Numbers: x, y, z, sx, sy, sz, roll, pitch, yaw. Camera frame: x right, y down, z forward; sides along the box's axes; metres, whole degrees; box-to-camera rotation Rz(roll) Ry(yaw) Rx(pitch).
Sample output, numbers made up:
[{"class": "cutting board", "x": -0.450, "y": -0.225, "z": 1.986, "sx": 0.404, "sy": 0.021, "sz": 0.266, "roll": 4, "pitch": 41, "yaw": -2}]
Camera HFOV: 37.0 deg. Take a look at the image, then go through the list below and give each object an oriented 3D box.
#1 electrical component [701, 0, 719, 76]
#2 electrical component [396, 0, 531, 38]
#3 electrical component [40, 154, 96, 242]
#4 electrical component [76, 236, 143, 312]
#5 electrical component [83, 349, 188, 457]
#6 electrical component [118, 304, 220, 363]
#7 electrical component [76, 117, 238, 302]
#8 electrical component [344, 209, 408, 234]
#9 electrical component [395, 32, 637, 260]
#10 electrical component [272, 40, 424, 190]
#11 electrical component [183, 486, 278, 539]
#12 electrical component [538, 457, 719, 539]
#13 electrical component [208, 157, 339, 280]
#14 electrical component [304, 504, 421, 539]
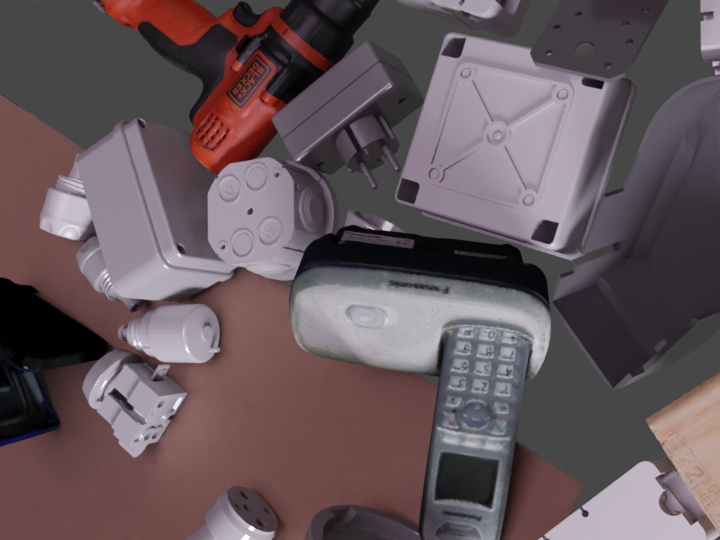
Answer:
[{"class": "electrical component", "x": 0.215, "y": -0.153, "z": 0.573, "sx": 0.056, "sy": 0.050, "sz": 0.089, "roll": -2, "pitch": 84, "yaw": 29}, {"class": "electrical component", "x": 0.059, "y": -0.181, "z": 0.659, "sx": 0.089, "sy": 0.056, "sz": 0.050, "roll": 25, "pitch": 96, "yaw": 29}, {"class": "electrical component", "x": -0.211, "y": -0.054, "z": 0.800, "sx": 0.043, "sy": 0.043, "sz": 0.062, "roll": 17, "pitch": 91, "yaw": 29}, {"class": "electrical component", "x": -0.178, "y": 0.005, "z": 0.780, "sx": 0.035, "sy": 0.035, "sz": 0.061, "roll": -47, "pitch": 67, "yaw": 16}, {"class": "electrical component", "x": -0.160, "y": 0.088, "z": 0.754, "sx": 0.055, "sy": 0.048, "sz": 0.066, "roll": 37, "pitch": 102, "yaw": 19}, {"class": "electrical component", "x": -0.134, "y": 0.044, "z": 0.747, "sx": 0.078, "sy": 0.040, "sz": 0.040, "roll": -1, "pitch": 83, "yaw": 29}, {"class": "electrical component", "x": -0.137, "y": -0.041, "z": 0.738, "sx": 0.057, "sy": 0.078, "sz": 0.113, "roll": -29, "pitch": 71, "yaw": 26}, {"class": "electrical component", "x": 0.000, "y": 0.000, "z": 0.679, "sx": 0.044, "sy": 0.044, "sz": 0.065, "roll": 31, "pitch": 104, "yaw": 28}, {"class": "electrical component", "x": 0.090, "y": -0.073, "z": 0.629, "sx": 0.109, "sy": 0.056, "sz": 0.108, "roll": 19, "pitch": 93, "yaw": 29}, {"class": "electrical component", "x": 0.000, "y": -0.087, "z": 0.685, "sx": 0.083, "sy": 0.047, "sz": 0.075, "roll": -36, "pitch": 68, "yaw": 21}, {"class": "electrical component", "x": -0.086, "y": 0.175, "z": 0.702, "sx": 0.045, "sy": 0.045, "sz": 0.055, "roll": 46, "pitch": 105, "yaw": 25}, {"class": "electrical component", "x": 0.141, "y": 0.145, "z": 0.574, "sx": 0.089, "sy": 0.056, "sz": 0.050, "roll": -43, "pitch": 66, "yaw": 18}, {"class": "electrical component", "x": -0.059, "y": -0.035, "z": 0.709, "sx": 0.080, "sy": 0.051, "sz": 0.080, "roll": -4, "pitch": 82, "yaw": 28}, {"class": "electrical component", "x": 0.009, "y": 0.191, "z": 0.615, "sx": 0.108, "sy": 0.108, "sz": 0.060, "roll": 32, "pitch": 106, "yaw": 28}]
